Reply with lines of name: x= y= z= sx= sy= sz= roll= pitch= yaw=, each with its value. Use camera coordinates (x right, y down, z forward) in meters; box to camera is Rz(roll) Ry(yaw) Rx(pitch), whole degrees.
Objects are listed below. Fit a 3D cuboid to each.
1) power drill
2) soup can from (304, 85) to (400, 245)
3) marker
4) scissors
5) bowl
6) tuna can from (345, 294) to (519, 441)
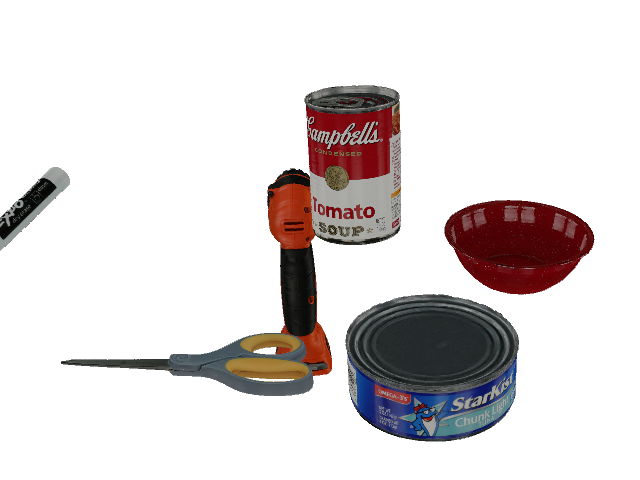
power drill: x=-0.023 y=0.028 z=1.061 sx=0.057 sy=0.188 sz=0.184 roll=-4 pitch=15 yaw=2
soup can: x=0.024 y=-0.056 z=0.777 sx=0.068 sy=0.102 sz=0.068 roll=-2 pitch=22 yaw=1
marker: x=-0.231 y=-0.013 z=0.800 sx=0.020 sy=0.020 sz=0.121 roll=0 pitch=39 yaw=37
scissors: x=-0.099 y=0.094 z=0.870 sx=0.202 sy=0.016 sz=0.096 roll=7 pitch=22 yaw=15
bowl: x=0.216 y=0.013 z=1.176 sx=0.162 sy=0.055 sz=0.162 roll=-1 pitch=28 yaw=0
tuna can: x=0.056 y=0.063 z=0.536 sx=0.086 sy=0.034 sz=0.086 roll=-3 pitch=27 yaw=1
